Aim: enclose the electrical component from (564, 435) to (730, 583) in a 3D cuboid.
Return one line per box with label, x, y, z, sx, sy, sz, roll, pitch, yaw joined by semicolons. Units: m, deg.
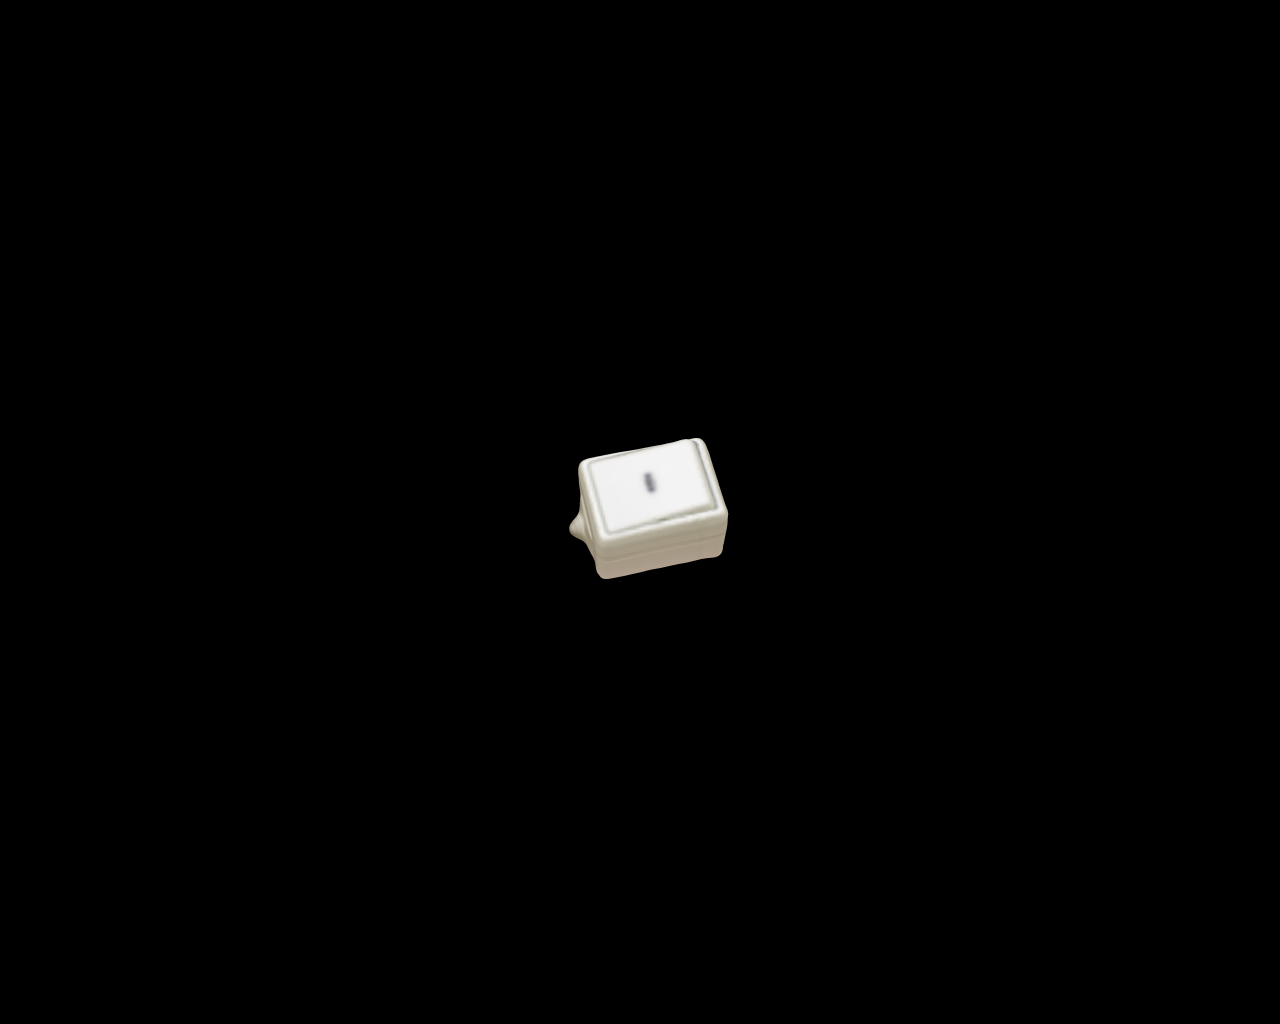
electrical component;0.001;-0.003;0.650;0.096;0.062;0.061;-11;-29;-6
